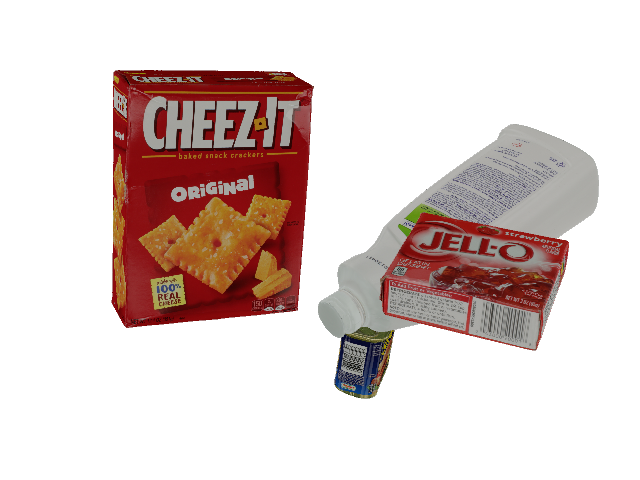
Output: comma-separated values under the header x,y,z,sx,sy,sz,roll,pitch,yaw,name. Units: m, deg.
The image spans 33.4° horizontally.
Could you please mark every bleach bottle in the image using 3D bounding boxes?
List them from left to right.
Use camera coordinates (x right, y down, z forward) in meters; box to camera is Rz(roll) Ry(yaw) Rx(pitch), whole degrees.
x,y,z,sx,sy,sz,roll,pitch,yaw,name
0.096,-0.003,0.811,0.250,0.068,0.103,-30,39,-28,bleach bottle

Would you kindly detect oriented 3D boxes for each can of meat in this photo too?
x,y,z,sx,sy,sz,roll,pitch,yaw,name
0.054,0.124,1.252,0.057,0.084,0.102,14,26,11,can of meat

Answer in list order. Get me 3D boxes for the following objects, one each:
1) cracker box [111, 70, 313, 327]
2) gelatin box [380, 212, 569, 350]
x,y,z,sx,sy,sz,roll,pitch,yaw,name
-0.096,-0.037,0.935,0.164,0.214,0.072,-3,20,-22,cracker box
0.086,0.020,0.593,0.089,0.030,0.073,13,35,18,gelatin box
